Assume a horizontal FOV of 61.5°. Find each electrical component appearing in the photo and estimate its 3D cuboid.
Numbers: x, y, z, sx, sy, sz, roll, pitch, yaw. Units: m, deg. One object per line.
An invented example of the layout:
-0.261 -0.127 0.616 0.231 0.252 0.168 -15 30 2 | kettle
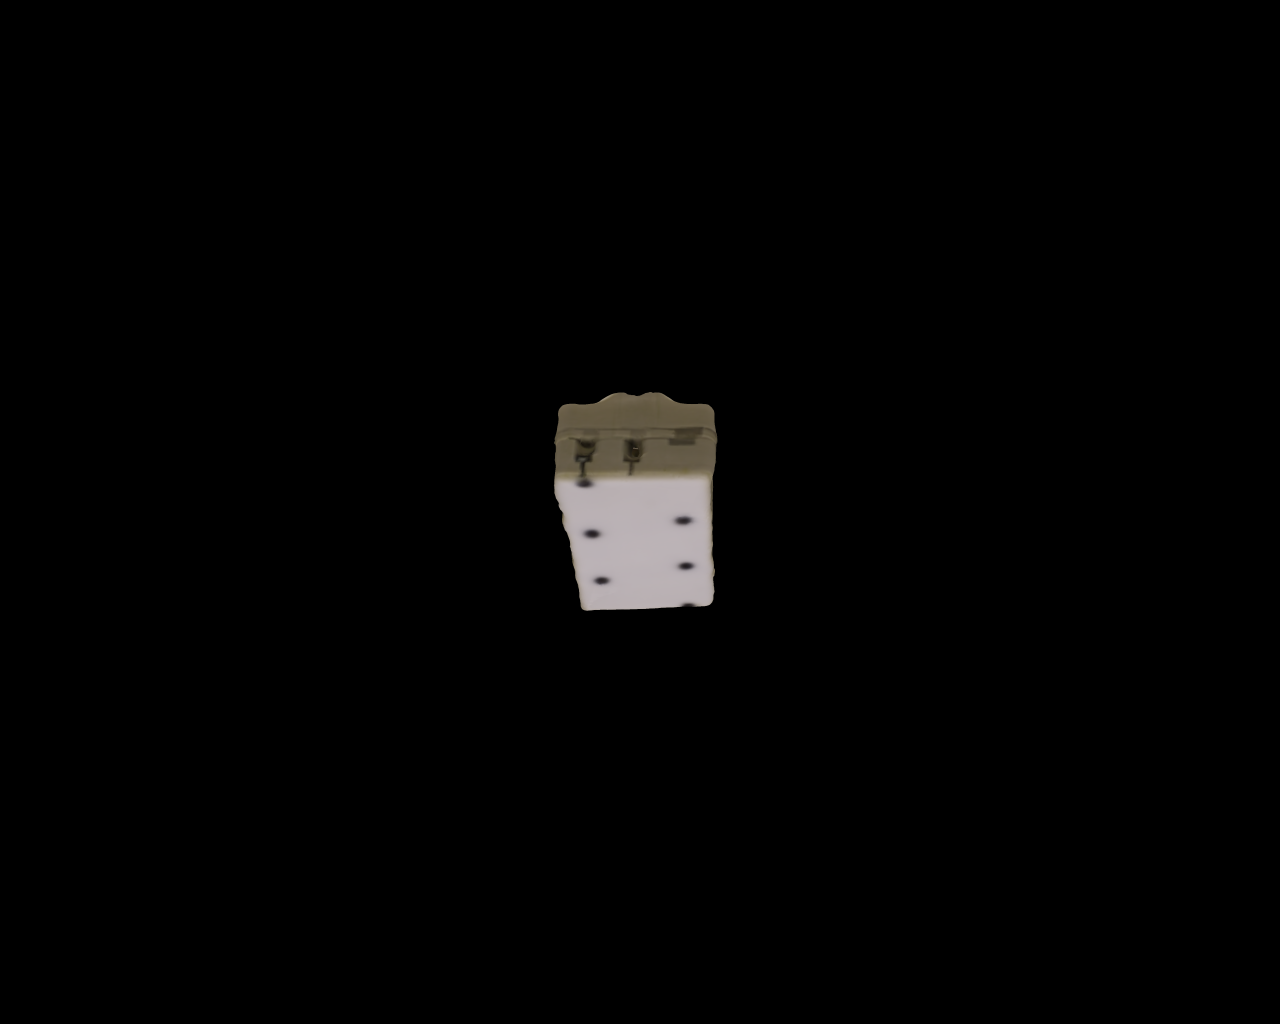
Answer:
0.001 -0.003 0.650 0.089 0.062 0.150 -1 -34 2 | electrical component
